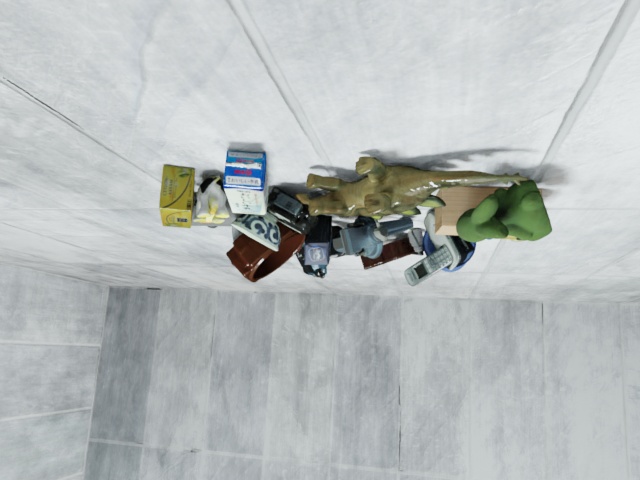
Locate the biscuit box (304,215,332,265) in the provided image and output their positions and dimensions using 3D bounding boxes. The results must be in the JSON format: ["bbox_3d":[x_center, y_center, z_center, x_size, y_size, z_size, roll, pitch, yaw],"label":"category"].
[{"bbox_3d":[-0.003,-0.004,1.340,0.063,0.059,0.203,0,-158,4],"label":"biscuit box"}]

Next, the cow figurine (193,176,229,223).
[{"bbox_3d":[-0.243,-0.086,1.179,0.068,0.098,0.167,0,175,-18],"label":"cow figurine"}]

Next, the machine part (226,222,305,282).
[{"bbox_3d":[-0.129,0.014,1.379,0.201,0.087,0.201,-40,166,-4],"label":"machine part"}]

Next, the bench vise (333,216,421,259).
[{"bbox_3d":[0.147,-0.021,1.351,0.240,0.129,0.223,-14,167,-27],"label":"bench vise"}]

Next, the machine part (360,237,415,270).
[{"bbox_3d":[0.203,0.040,1.627,0.179,0.056,0.179,-18,175,-2],"label":"machine part"}]

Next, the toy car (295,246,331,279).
[{"bbox_3d":[-0.015,0.034,1.645,0.103,0.161,0.109,-37,-159,-27],"label":"toy car"}]

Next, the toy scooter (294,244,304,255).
[{"bbox_3d":[-0.113,0.009,1.561,0.135,0.075,0.184,-20,-155,3],"label":"toy scooter"}]

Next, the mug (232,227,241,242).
[{"bbox_3d":[-0.188,-0.027,1.497,0.107,0.080,0.110,0,-171,-21],"label":"mug"}]

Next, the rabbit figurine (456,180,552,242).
[{"bbox_3d":[0.344,-0.036,1.029,0.170,0.121,0.159,-22,175,21],"label":"rabbit figurine"}]

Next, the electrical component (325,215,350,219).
[{"bbox_3d":[0.045,-0.072,1.338,0.063,0.021,0.094,6,169,-9],"label":"electrical component"}]

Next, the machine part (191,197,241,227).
[{"bbox_3d":[-0.256,-0.071,1.296,0.243,0.079,0.079,2,168,11],"label":"machine part"}]

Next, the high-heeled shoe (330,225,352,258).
[{"bbox_3d":[0.049,0.023,1.520,0.249,0.086,0.145,-20,158,-27],"label":"high-heeled shoe"}]

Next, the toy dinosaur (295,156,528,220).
[{"bbox_3d":[0.138,-0.095,1.026,0.472,0.105,0.198,0,179,42],"label":"toy dinosaur"}]

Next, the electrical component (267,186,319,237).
[{"bbox_3d":[-0.065,-0.064,1.218,0.115,0.058,0.134,27,173,7],"label":"electrical component"}]

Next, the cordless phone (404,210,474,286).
[{"bbox_3d":[0.271,0.022,1.335,0.184,0.146,0.088,-37,159,33],"label":"cordless phone"}]

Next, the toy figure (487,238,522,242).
[{"bbox_3d":[0.416,-0.039,1.256,0.180,0.082,0.089,7,170,-4],"label":"toy figure"}]

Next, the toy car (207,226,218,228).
[{"bbox_3d":[-0.218,-0.060,1.395,0.202,0.056,0.073,5,162,-15],"label":"toy car"}]

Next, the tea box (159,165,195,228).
[{"bbox_3d":[-0.310,-0.090,1.170,0.068,0.098,0.169,6,166,-14],"label":"tea box"}]

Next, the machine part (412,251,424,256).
[{"bbox_3d":[0.301,0.026,1.709,0.084,0.039,0.139,13,170,-3],"label":"machine part"}]
